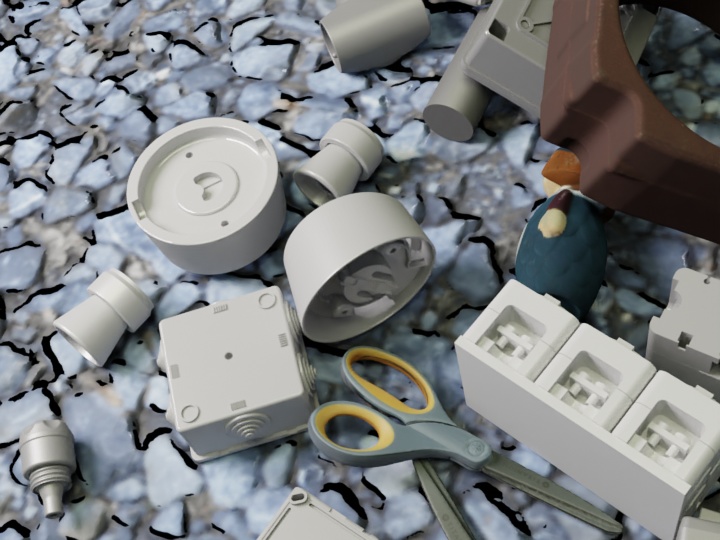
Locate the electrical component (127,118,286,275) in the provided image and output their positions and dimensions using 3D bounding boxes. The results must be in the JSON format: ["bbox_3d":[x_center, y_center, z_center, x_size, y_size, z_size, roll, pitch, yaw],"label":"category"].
[{"bbox_3d":[-0.104,-0.048,0.766,0.108,0.060,0.108,-5,58,8],"label":"electrical component"}]

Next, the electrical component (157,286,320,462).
[{"bbox_3d":[-0.079,0.066,0.699,0.100,0.048,0.099,-17,58,1],"label":"electrical component"}]

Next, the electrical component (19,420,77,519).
[{"bbox_3d":[-0.200,0.129,0.693,0.035,0.035,0.061,-16,60,1],"label":"electrical component"}]

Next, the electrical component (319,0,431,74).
[{"bbox_3d":[0.005,-0.202,0.849,0.077,0.044,0.079,-24,58,-4],"label":"electrical component"}]

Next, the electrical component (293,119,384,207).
[{"bbox_3d":[-0.015,-0.075,0.775,0.045,0.045,0.055,27,67,24],"label":"electrical component"}]

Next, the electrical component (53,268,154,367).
[{"bbox_3d":[-0.176,0.032,0.741,0.045,0.045,0.055,32,69,26],"label":"electrical component"}]

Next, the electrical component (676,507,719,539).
[{"bbox_3d":[0.214,0.170,0.571,0.096,0.061,0.061,9,61,16],"label":"electrical component"}]

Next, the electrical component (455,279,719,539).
[{"bbox_3d":[0.136,0.079,0.625,0.150,0.089,0.061,33,70,26],"label":"electrical component"}]

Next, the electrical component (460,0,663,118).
[{"bbox_3d":[0.145,-0.167,0.771,0.109,0.056,0.108,30,66,-4],"label":"electrical component"}]

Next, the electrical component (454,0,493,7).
[{"bbox_3d":[0.090,-0.245,0.834,0.061,0.061,0.096,23,27,22],"label":"electrical component"}]

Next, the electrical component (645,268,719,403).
[{"bbox_3d":[0.224,0.047,0.648,0.089,0.055,0.050,23,66,23],"label":"electrical component"}]

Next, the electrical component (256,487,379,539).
[{"bbox_3d":[-0.034,0.185,0.610,0.062,0.061,0.096,28,68,25],"label":"electrical component"}]

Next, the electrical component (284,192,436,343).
[{"bbox_3d":[0.000,0.000,0.696,0.099,0.099,0.064,-23,51,-4],"label":"electrical component"}]
